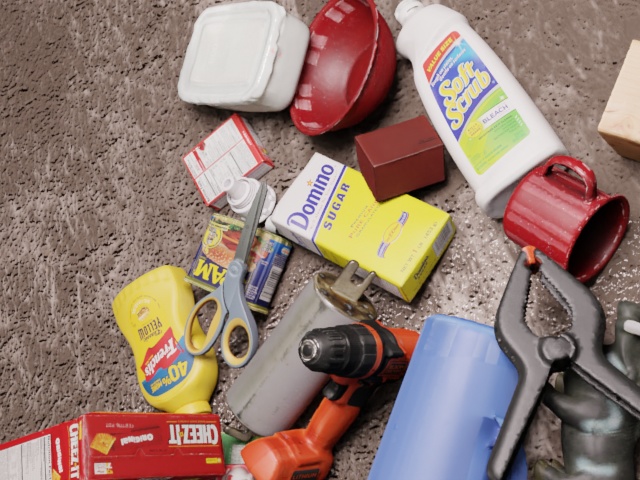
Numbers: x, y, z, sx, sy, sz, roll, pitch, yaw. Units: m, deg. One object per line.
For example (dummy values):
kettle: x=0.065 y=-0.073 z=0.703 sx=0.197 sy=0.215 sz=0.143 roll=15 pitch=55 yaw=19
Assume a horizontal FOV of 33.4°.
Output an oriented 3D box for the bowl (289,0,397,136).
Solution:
bowl: x=0.032 y=-0.180 z=1.128 sx=0.162 sy=0.055 sz=0.162 roll=-32 pitch=50 yaw=47

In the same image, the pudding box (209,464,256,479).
pudding box: x=-0.080 y=0.287 z=1.097 sx=0.090 sy=0.039 sz=0.113 roll=-10 pitch=76 yaw=28

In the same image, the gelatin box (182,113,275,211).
gelatin box: x=-0.106 y=-0.088 z=1.220 sx=0.089 sy=0.030 sz=0.073 roll=-38 pitch=65 yaw=17

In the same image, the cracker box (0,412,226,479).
cracker box: x=-0.226 y=0.228 z=1.103 sx=0.214 sy=0.163 sz=0.072 roll=-24 pitch=67 yaw=44

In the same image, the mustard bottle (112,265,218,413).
mustard bottle: x=-0.163 y=0.131 z=1.185 sx=0.096 sy=0.058 sz=0.192 roll=-33 pitch=65 yaw=21

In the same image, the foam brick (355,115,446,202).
foam brick: x=0.081 y=-0.082 z=1.076 sx=0.078 sy=0.051 sz=0.053 roll=-18 pitch=47 yaw=-8

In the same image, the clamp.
clamp: x=0.213 y=0.101 z=0.906 sx=0.164 sy=0.036 sz=0.210 roll=-7 pitch=62 yaw=7

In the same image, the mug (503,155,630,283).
mug: x=0.224 y=-0.026 z=0.978 sx=0.093 sy=0.117 sz=0.082 roll=-33 pitch=49 yaw=-27

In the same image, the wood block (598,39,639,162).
wood block: x=0.363 y=-0.096 z=0.926 sx=0.206 sy=0.090 sz=0.091 roll=21 pitch=89 yaw=32

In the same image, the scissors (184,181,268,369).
scissors: x=-0.075 y=0.048 z=1.107 sx=0.096 sy=0.016 sz=0.202 roll=40 pitch=109 yaw=21

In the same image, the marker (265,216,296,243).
marker: x=-0.008 y=0.001 z=1.150 sx=0.121 sy=0.020 sz=0.020 roll=23 pitch=90 yaw=31

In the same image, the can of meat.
can of meat: x=-0.088 y=0.025 z=1.169 sx=0.102 sy=0.057 sz=0.084 roll=21 pitch=87 yaw=31

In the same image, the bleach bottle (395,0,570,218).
bleach bottle: x=0.143 y=-0.147 z=1.077 sx=0.103 sy=0.068 sz=0.251 roll=-39 pitch=61 yaw=14

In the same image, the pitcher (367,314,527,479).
pitcher: x=0.122 y=0.197 z=0.970 sx=0.149 sy=0.145 sz=0.243 roll=16 pitch=84 yaw=16

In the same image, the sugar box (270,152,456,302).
sugar box: x=0.042 y=-0.016 z=1.100 sx=0.176 sy=0.048 sz=0.093 roll=27 pitch=74 yaw=28

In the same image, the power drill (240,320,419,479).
power drill: x=0.005 y=0.156 z=1.024 sx=0.188 sy=0.184 sz=0.057 roll=-52 pitch=57 yaw=20
